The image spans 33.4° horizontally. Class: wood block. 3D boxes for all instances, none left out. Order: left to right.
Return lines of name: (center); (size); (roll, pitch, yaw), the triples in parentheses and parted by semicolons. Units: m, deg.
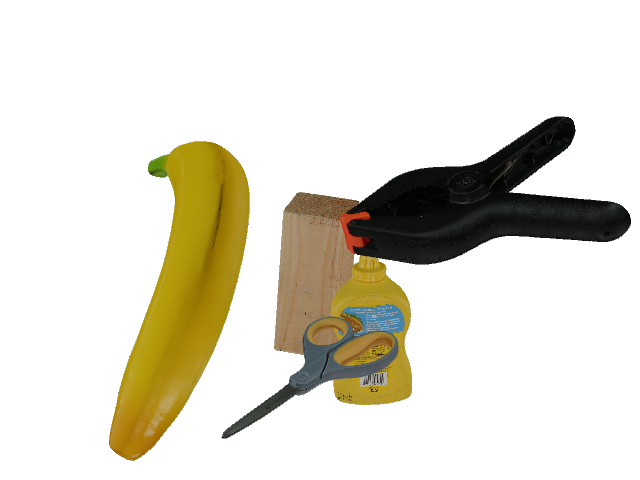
wood block: (-0.006, 0.048, 1.480); (0.090, 0.206, 0.090); (9, 22, 10)

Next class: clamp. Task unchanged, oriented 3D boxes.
clamp: (0.101, -0.019, 0.659); (0.171, 0.039, 0.120); (-21, 31, -3)

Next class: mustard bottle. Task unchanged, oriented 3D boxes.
mustard bottle: (0.060, 0.101, 1.284); (0.096, 0.192, 0.058); (-2, 20, 1)

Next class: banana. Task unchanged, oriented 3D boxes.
banana: (-0.063, 0.011, 0.512); (0.037, 0.197, 0.070); (27, -52, -23)

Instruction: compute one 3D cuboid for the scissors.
scissors: (-0.022, 0.114, 0.943); (0.201, 0.016, 0.096); (-18, 34, -30)
